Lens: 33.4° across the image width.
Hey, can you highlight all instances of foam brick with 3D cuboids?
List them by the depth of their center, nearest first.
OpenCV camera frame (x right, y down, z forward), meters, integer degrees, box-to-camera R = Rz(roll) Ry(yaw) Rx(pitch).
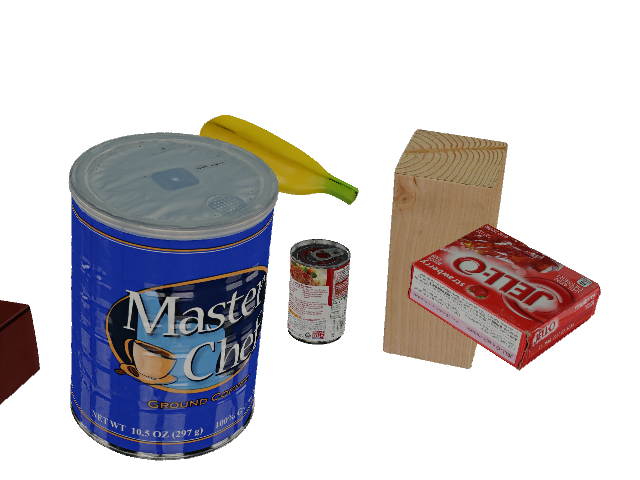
[{"bbox_3d":[-0.234,0.079,0.712,0.053,0.051,0.078,8,29,23],"label":"foam brick"}]

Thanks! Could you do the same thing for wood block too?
[{"bbox_3d":[0.117,0.010,1.023,0.091,0.206,0.090,10,35,14],"label":"wood block"}]

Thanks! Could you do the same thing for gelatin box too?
[{"bbox_3d":[0.109,0.030,0.638,0.073,0.030,0.089,-26,44,-37],"label":"gelatin box"}]

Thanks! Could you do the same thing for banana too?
[{"bbox_3d":[-0.051,-0.062,0.778,0.069,0.037,0.198,37,-4,-35],"label":"banana"}]

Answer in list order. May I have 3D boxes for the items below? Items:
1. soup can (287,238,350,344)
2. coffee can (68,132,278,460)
[{"bbox_3d":[-0.002,0.058,1.212,0.068,0.102,0.068,3,26,-1],"label":"soup can"},{"bbox_3d":[-0.079,0.028,0.560,0.102,0.140,0.103,6,30,-3],"label":"coffee can"}]
